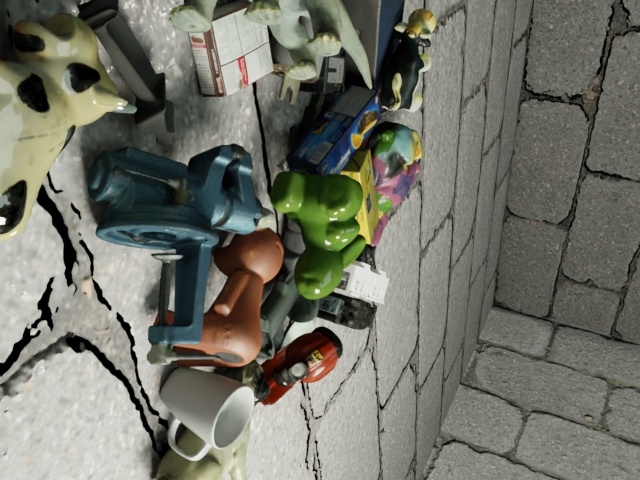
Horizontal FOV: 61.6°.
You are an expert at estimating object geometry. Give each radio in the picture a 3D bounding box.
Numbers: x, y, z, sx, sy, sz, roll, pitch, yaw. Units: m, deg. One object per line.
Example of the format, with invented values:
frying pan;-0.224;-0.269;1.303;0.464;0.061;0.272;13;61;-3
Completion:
radio;0.085;-0.359;0.864;0.229;0.073;0.131;89;26;-59

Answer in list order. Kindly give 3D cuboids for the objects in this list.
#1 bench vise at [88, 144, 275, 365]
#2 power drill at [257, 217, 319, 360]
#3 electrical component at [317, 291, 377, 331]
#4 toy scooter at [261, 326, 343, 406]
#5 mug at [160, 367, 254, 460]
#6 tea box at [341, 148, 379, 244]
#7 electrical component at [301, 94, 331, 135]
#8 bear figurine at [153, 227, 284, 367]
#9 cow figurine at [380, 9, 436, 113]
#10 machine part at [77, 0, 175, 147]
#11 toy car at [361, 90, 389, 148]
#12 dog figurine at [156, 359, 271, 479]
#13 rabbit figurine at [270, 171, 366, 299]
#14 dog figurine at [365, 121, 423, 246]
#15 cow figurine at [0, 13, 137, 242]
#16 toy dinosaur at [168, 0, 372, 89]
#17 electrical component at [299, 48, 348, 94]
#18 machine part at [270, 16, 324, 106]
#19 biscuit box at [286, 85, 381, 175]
bench vise;-0.142;0.010;0.574;0.223;0.129;0.240;20;67;-56
power drill;-0.063;0.067;0.842;0.207;0.086;0.231;-58;152;-47
electrical component;0.033;0.127;1.007;0.134;0.115;0.058;30;74;-65
toy scooter;-0.051;0.209;0.861;0.135;0.184;0.075;-30;86;-42
mug;-0.155;0.218;0.689;0.109;0.107;0.080;-62;149;-17
tea box;0.043;-0.077;0.937;0.169;0.098;0.068;73;31;-45
electrical component;-0.005;-0.188;0.879;0.063;0.021;0.094;19;85;-64
bear figurine;-0.120;0.059;0.700;0.120;0.132;0.196;76;17;-59
cow figurine;0.140;-0.292;0.874;0.098;0.068;0.167;-31;135;-66
machine part;-0.176;-0.160;0.514;0.084;0.039;0.138;-95;166;-46
toy car;0.070;-0.207;0.983;0.089;0.053;0.202;34;75;-51
dog figurine;-0.152;0.258;0.751;0.172;0.121;0.190;33;60;-67
rabbit figurine;-0.002;-0.002;0.763;0.159;0.121;0.170;13;84;-71
dog figurine;0.114;-0.100;1.059;0.219;0.109;0.191;-62;161;-20
cow figurine;-0.228;-0.092;0.418;0.127;0.086;0.195;41;63;-55
toy dinosaur;-0.048;-0.298;0.585;0.404;0.131;0.192;2;88;-63
electrical component;-0.004;-0.262;0.818;0.119;0.048;0.074;-21;120;-61
machine part;-0.021;-0.306;0.727;0.079;0.079;0.243;5;99;-64
biscuit box;0.026;-0.163;0.858;0.203;0.059;0.062;-54;150;-29
